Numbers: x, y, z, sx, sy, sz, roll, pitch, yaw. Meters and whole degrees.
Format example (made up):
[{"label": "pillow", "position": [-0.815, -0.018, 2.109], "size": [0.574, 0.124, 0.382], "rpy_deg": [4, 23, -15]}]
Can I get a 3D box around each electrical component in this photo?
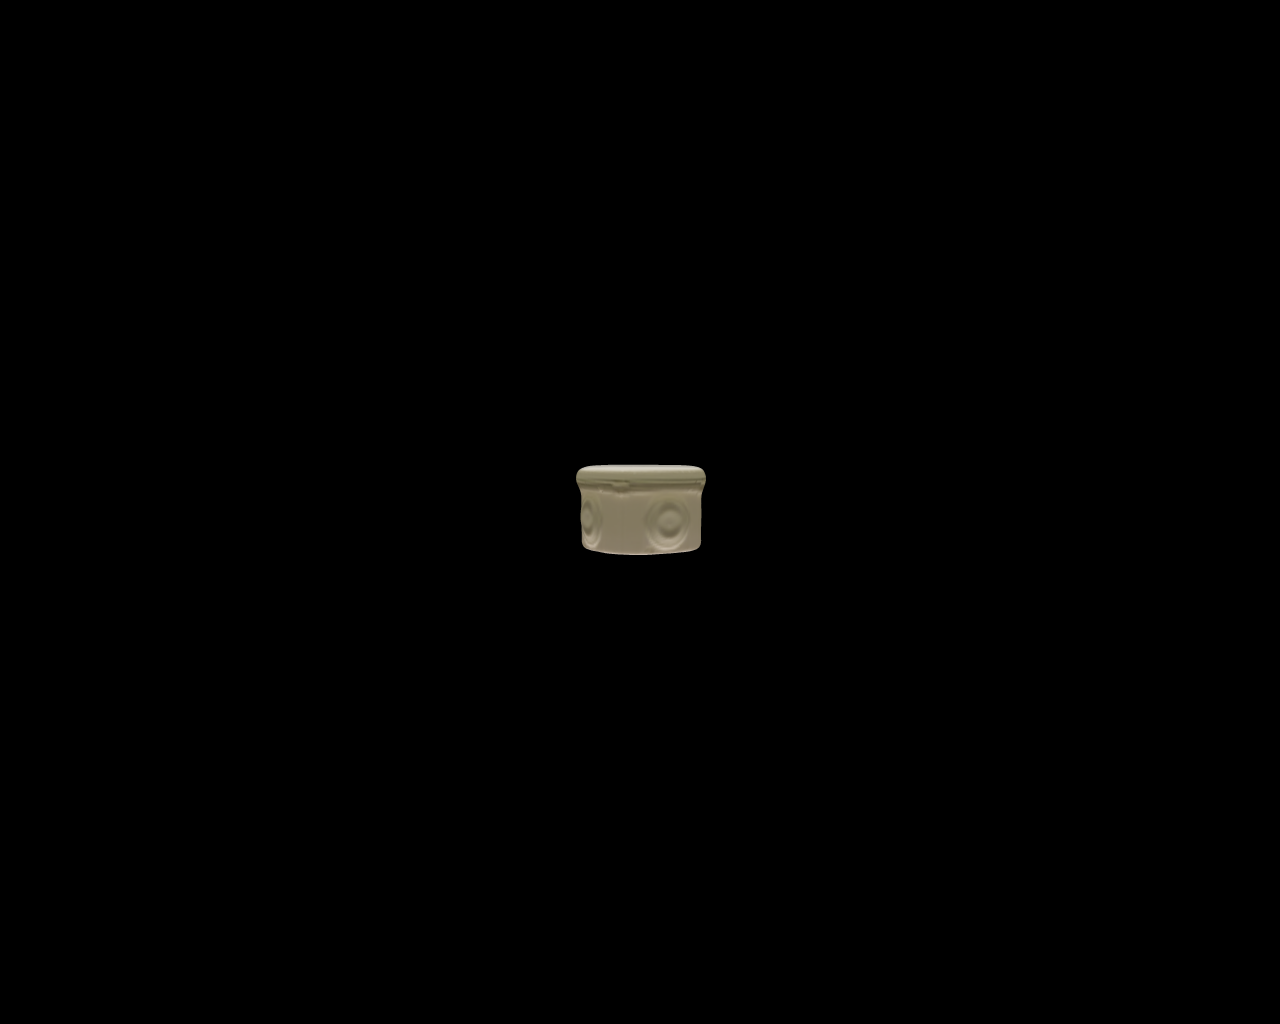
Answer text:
[{"label": "electrical component", "position": [0.001, -0.003, 0.650], "size": [0.080, 0.051, 0.080], "rpy_deg": [0, 3, 0]}]
